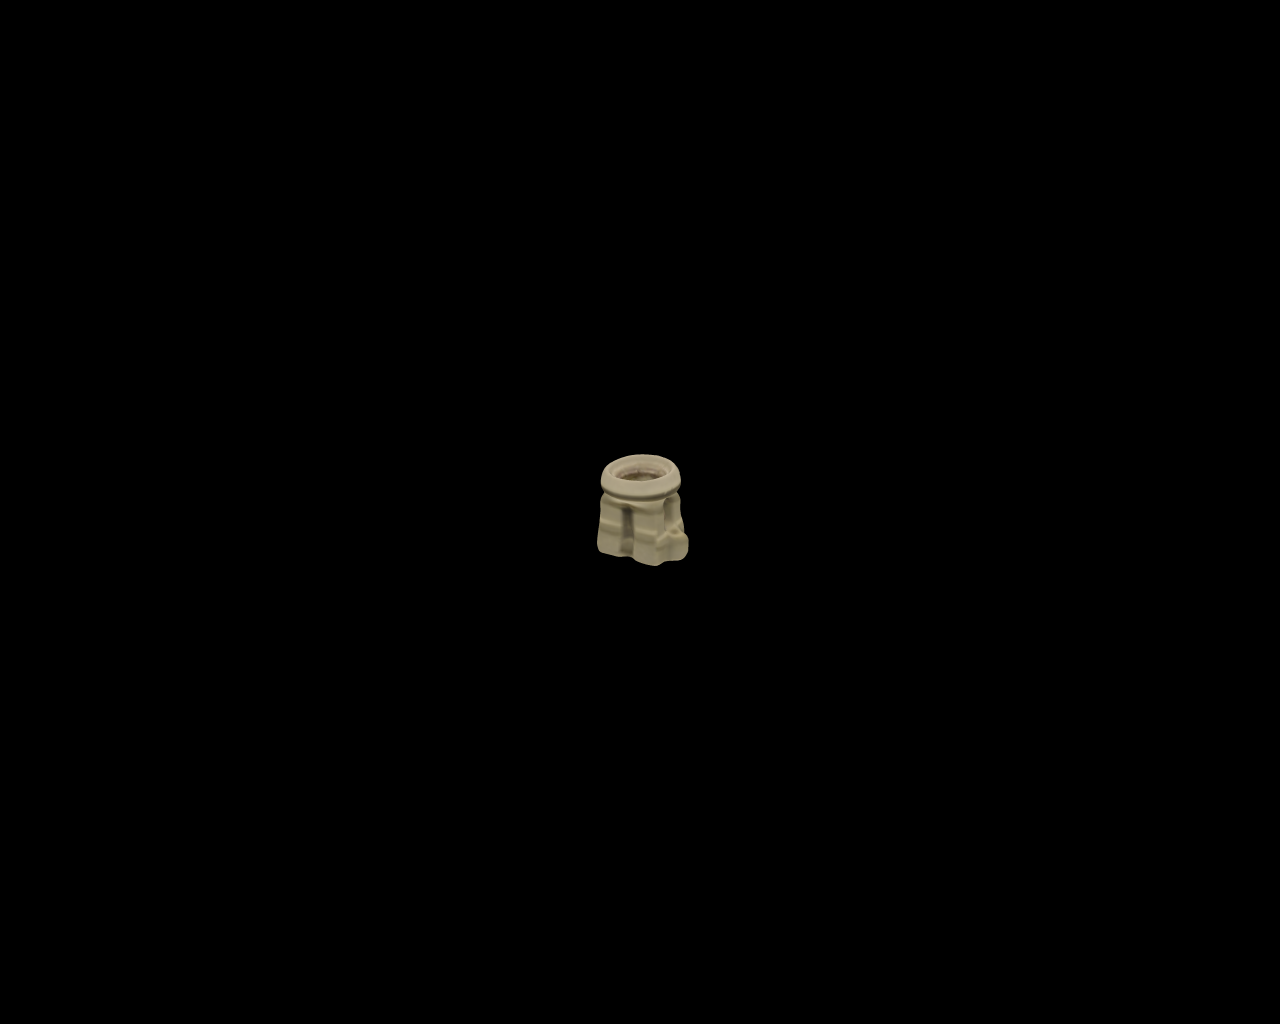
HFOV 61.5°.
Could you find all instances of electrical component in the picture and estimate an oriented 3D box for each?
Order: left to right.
[{"bbox_3d":[0.001,-0.003,0.650,0.066,0.055,0.048,12,28,25],"label":"electrical component"}]
